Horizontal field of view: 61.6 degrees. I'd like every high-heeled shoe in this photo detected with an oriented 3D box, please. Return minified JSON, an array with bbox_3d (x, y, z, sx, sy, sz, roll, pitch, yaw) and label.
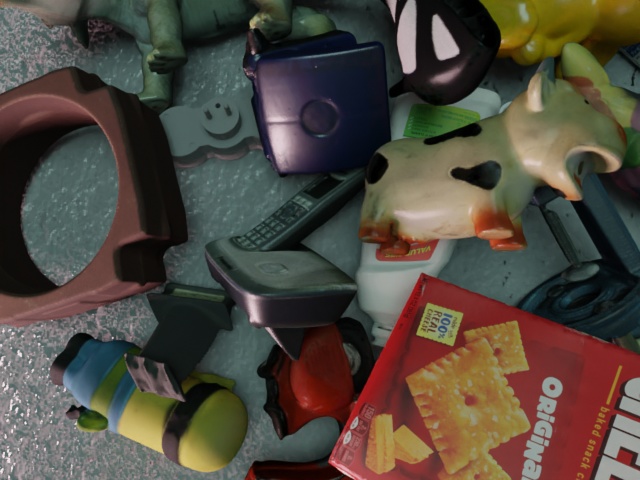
[{"bbox_3d":[0.104,-0.223,0.436,0.086,0.145,0.248,11,84,-18],"label":"high-heeled shoe"}]

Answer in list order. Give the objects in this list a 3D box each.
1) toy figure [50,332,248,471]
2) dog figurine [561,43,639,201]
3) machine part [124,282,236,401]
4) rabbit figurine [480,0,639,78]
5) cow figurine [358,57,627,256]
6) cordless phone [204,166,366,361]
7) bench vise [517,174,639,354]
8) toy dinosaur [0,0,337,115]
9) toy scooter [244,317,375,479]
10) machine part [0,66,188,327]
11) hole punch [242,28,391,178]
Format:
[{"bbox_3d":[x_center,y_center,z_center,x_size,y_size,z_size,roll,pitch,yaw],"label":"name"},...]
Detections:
[{"bbox_3d":[-0.151,0.142,0.472,0.180,0.089,0.082,26,89,3],"label":"toy figure"},{"bbox_3d":[0.296,-0.091,0.459,0.219,0.192,0.108,20,87,-16],"label":"dog figurine"},{"bbox_3d":[-0.122,0.080,0.469,0.084,0.139,0.039,11,117,0],"label":"machine part"},{"bbox_3d":[0.235,-0.205,0.493,0.173,0.162,0.122,6,78,24],"label":"rabbit figurine"},{"bbox_3d":[0.127,-0.057,0.416,0.195,0.085,0.127,-6,76,32],"label":"cow figurine"},{"bbox_3d":[-0.001,-0.002,0.472,0.184,0.147,0.088,-42,120,-10],"label":"cordless phone"},{"bbox_3d":[0.253,0.023,0.462,0.224,0.129,0.240,-31,96,11],"label":"bench vise"},{"bbox_3d":[-0.104,-0.253,0.535,0.405,0.131,0.192,-16,81,-8],"label":"toy dinosaur"},{"bbox_3d":[-0.009,0.161,0.471,0.135,0.075,0.184,-12,82,-8],"label":"toy scooter"},{"bbox_3d":[-0.233,-0.035,0.489,0.201,0.087,0.201,-18,82,12],"label":"machine part"},{"bbox_3d":[0.002,-0.119,0.480,0.116,0.142,0.092,-20,35,-15],"label":"hole punch"}]
